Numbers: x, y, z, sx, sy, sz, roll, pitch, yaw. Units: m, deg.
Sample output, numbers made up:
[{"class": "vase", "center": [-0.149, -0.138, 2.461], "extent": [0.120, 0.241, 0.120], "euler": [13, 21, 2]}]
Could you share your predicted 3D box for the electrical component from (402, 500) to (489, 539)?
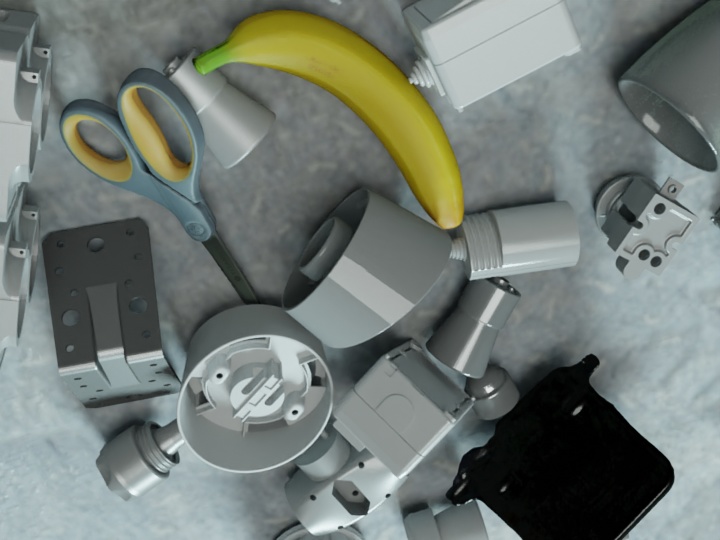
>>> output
[{"class": "electrical component", "center": [0.063, 0.193, 0.782], "extent": [0.055, 0.045, 0.045], "euler": [-16, 116, -2]}]

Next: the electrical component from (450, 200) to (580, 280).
[{"class": "electrical component", "center": [0.096, -0.018, 0.693], "extent": [0.081, 0.043, 0.043], "euler": [-8, 115, -6]}]

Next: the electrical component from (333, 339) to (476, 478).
[{"class": "electrical component", "center": [0.029, 0.091, 0.707], "extent": [0.062, 0.096, 0.061], "euler": [44, 103, 9]}]

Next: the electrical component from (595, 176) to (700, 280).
[{"class": "electrical component", "center": [0.181, -0.033, 0.694], "extent": [0.048, 0.055, 0.066], "euler": [26, 107, -19]}]

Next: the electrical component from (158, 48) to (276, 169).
[{"class": "electrical component", "center": [-0.087, -0.097, 0.628], "extent": [0.044, 0.044, 0.065], "euler": [-43, 109, 10]}]

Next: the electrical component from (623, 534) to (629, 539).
[{"class": "electrical component", "center": [0.165, 0.199, 0.804], "extent": [0.062, 0.043, 0.043], "euler": [10, 112, -13]}]

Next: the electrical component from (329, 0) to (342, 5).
[{"class": "electrical component", "center": [-0.017, -0.194, 0.583], "extent": [0.061, 0.061, 0.096], "euler": [37, 103, -22]}]

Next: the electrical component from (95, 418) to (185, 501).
[{"class": "electrical component", "center": [-0.140, 0.121, 0.715], "extent": [0.062, 0.043, 0.043], "euler": [-34, 115, 5]}]

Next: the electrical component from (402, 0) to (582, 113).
[{"class": "electrical component", "center": [0.068, -0.140, 0.623], "extent": [0.096, 0.061, 0.061], "euler": [-27, 116, 3]}]

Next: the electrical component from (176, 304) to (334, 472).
[{"class": "electrical component", "center": [-0.067, 0.074, 0.691], "extent": [0.099, 0.064, 0.099], "euler": [-3, 127, -5]}]

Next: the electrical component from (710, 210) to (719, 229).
[{"class": "electrical component", "center": [0.285, -0.036, 0.708], "extent": [0.061, 0.061, 0.096], "euler": [27, 107, -20]}]

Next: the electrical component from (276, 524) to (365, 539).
[{"class": "electrical component", "center": [-0.028, 0.226, 0.777], "extent": [0.080, 0.051, 0.080], "euler": [-4, 114, -8]}]

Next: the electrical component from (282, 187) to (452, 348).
[{"class": "electrical component", "center": [0.000, 0.000, 0.656], "extent": [0.064, 0.099, 0.099], "euler": [35, 104, -16]}]

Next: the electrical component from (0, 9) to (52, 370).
[{"class": "electrical component", "center": [-0.211, -0.043, 0.594], "extent": [0.060, 0.105, 0.186], "euler": [6, 113, -13]}]

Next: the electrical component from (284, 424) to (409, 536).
[{"class": "electrical component", "center": [-0.019, 0.133, 0.741], "extent": [0.077, 0.043, 0.079], "euler": [-35, 115, 7]}]

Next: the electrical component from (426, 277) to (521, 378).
[{"class": "electrical component", "center": [0.078, 0.033, 0.715], "extent": [0.044, 0.044, 0.065], "euler": [24, 103, -19]}]
